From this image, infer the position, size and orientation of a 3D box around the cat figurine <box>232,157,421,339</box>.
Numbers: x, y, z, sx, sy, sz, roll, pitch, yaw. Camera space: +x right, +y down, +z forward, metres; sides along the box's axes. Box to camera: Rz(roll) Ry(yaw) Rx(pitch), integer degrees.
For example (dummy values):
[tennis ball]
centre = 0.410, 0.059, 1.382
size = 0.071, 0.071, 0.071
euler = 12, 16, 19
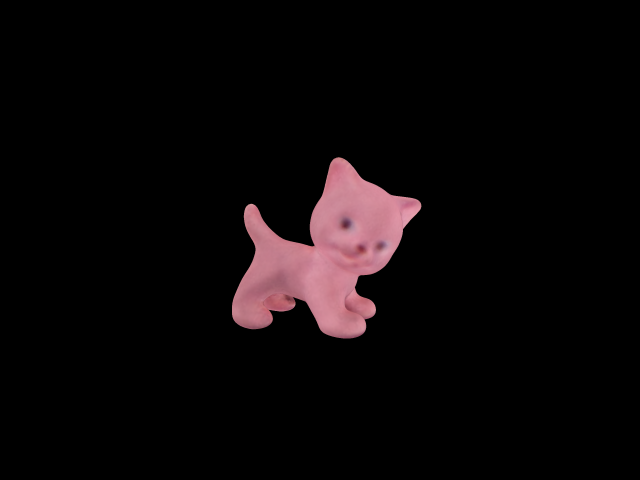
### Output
[cat figurine]
centre = 0.004, 0.001, 0.400
size = 0.127, 0.118, 0.067
euler = 3, 10, 15
